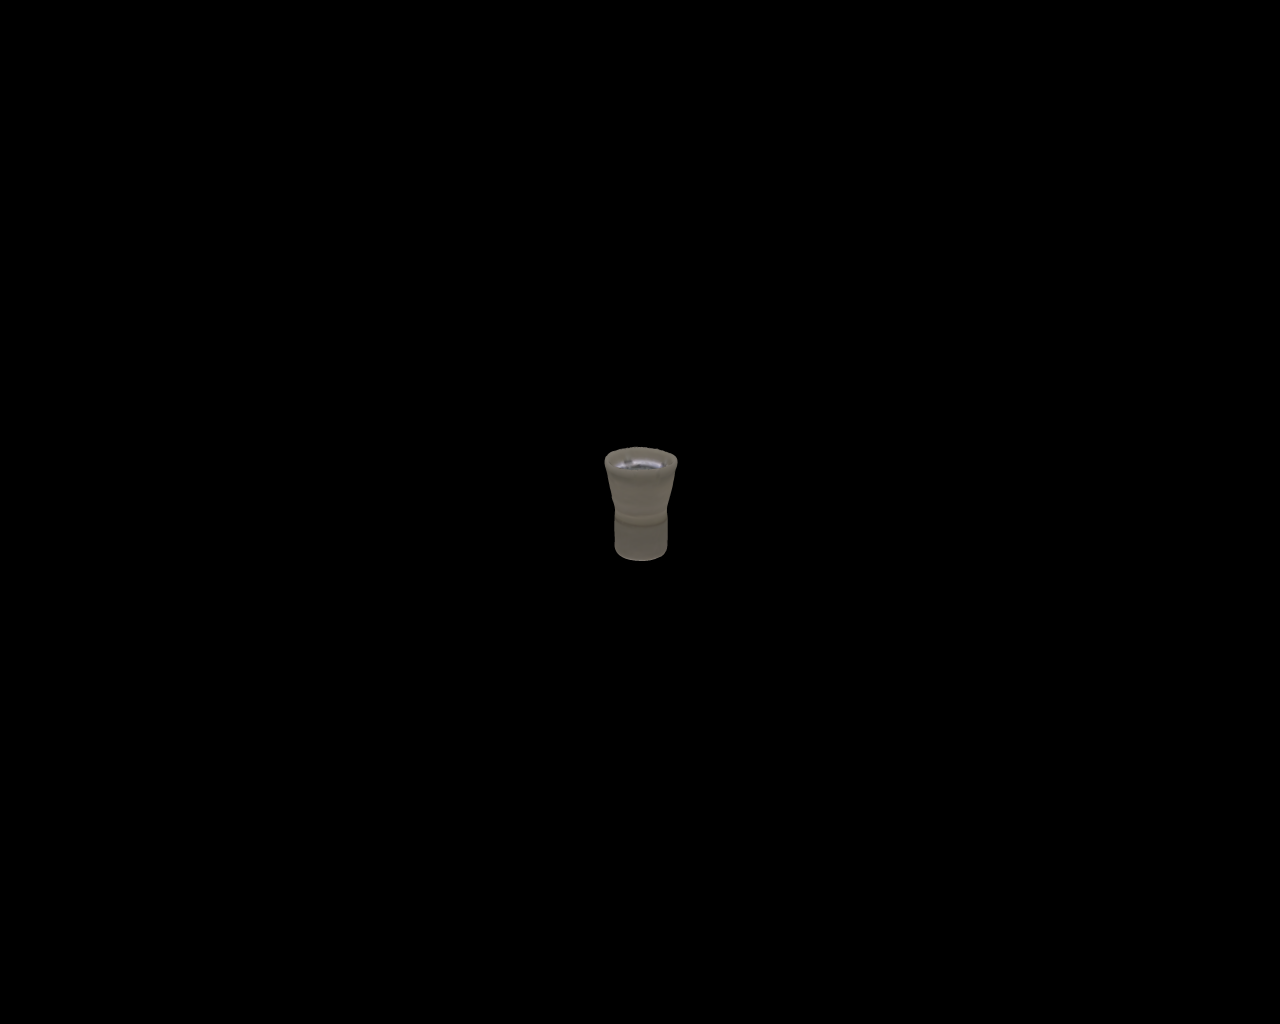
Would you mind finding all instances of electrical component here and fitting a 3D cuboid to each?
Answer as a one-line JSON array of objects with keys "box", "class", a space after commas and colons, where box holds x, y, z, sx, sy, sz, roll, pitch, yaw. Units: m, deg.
[{"box": [0.001, -0.003, 0.650, 0.044, 0.065, 0.044, 0, 24, 0], "class": "electrical component"}]
